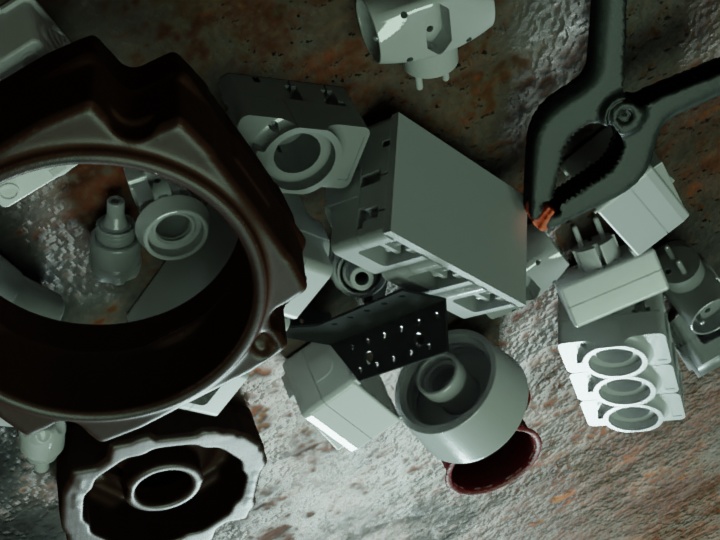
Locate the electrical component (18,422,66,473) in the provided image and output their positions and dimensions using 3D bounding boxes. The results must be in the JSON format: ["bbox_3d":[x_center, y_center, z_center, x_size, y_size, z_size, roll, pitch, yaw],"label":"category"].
[{"bbox_3d":[-0.244,0.133,0.827,0.035,0.035,0.061,-5,135,-22],"label":"electrical component"}]

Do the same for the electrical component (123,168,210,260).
[{"bbox_3d":[-0.125,-0.039,0.700,0.048,0.055,0.066,-19,137,-8],"label":"electrical component"}]

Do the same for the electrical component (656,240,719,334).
[{"bbox_3d":[0.280,0.005,0.928,0.044,0.077,0.079,-35,136,9],"label":"electrical component"}]

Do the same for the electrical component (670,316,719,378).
[{"bbox_3d":[0.320,0.062,0.991,0.050,0.055,0.089,-30,167,4],"label":"electrical component"}]

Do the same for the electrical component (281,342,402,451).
[{"bbox_3d":[-0.014,0.105,0.892,0.061,0.061,0.096,-36,137,10],"label":"electrical component"}]

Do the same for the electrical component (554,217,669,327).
[{"bbox_3d":[0.201,-0.007,0.896,0.083,0.047,0.075,-23,101,6],"label":"electrical component"}]

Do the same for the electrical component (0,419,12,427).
[{"bbox_3d":[-0.264,0.091,0.771,0.078,0.040,0.040,11,126,-35],"label":"electrical component"}]

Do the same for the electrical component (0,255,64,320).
[{"bbox_3d":[-0.234,0.016,0.713,0.044,0.044,0.065,-33,133,7],"label":"electrical component"}]

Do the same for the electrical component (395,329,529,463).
[{"bbox_3d":[0.080,0.101,0.904,0.108,0.108,0.060,-37,131,11],"label":"electrical component"}]

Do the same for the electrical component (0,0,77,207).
[{"bbox_3d":[-0.198,-0.094,0.616,0.100,0.048,0.099,-30,137,4],"label":"electrical component"}]

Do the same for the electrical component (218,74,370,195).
[{"bbox_3d":[-0.046,-0.086,0.693,0.089,0.055,0.050,2,130,-28],"label":"electrical component"}]

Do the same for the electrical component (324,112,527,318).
[{"bbox_3d":[0.050,-0.033,0.760,0.062,0.089,0.150,-16,149,40],"label":"electrical component"}]

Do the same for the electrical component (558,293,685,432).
[{"bbox_3d":[0.237,0.083,0.970,0.089,0.061,0.150,-8,142,20],"label":"electrical component"}]

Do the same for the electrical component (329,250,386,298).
[{"bbox_3d":[0.000,0.000,0.790,0.048,0.062,0.048,0,102,-2],"label":"electrical component"}]

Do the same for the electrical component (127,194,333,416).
[{"bbox_3d":[-0.091,0.018,0.748,0.062,0.089,0.150,20,121,-38],"label":"electrical component"}]

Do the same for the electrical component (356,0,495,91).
[{"bbox_3d":[0.043,-0.149,0.684,0.077,0.043,0.079,-20,137,-8],"label":"electrical component"}]

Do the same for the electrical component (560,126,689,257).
[{"bbox_3d":[0.205,-0.067,0.831,0.061,0.061,0.096,-40,136,14],"label":"electrical component"}]

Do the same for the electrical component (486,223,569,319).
[{"bbox_3d":[0.116,-0.008,0.859,0.077,0.043,0.079,-37,137,11],"label":"electrical component"}]

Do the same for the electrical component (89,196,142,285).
[{"bbox_3d":[-0.163,-0.022,0.715,0.035,0.035,0.061,-7,131,-21],"label":"electrical component"}]
